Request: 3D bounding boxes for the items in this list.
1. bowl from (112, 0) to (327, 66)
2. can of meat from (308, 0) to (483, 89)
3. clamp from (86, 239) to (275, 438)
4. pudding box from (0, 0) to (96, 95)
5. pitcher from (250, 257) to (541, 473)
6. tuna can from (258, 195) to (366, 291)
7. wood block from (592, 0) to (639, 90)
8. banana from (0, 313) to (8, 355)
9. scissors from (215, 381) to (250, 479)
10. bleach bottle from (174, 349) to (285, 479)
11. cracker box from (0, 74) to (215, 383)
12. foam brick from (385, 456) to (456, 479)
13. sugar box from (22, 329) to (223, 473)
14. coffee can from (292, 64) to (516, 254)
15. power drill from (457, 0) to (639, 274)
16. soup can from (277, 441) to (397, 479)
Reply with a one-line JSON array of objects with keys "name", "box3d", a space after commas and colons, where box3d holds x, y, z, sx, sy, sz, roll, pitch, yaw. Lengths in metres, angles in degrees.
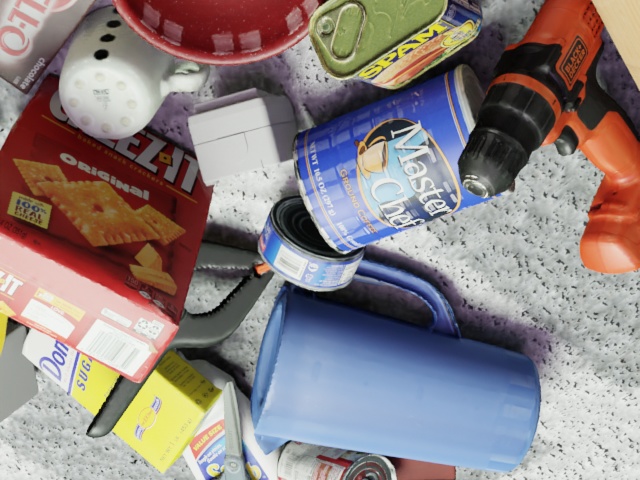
[{"name": "bowl", "box3d": [-0.068, -0.201, 0.741, 0.162, 0.055, 0.162, -2, 137, -2]}, {"name": "can of meat", "box3d": [0.056, -0.151, 0.751, 0.102, 0.083, 0.057, -30, 76, 25]}, {"name": "clamp", "box3d": [-0.140, 0.049, 0.905, 0.209, 0.036, 0.164, -29, 99, -12]}, {"name": "pudding box", "box3d": [-0.225, -0.178, 0.796, 0.090, 0.039, 0.114, 35, 122, -18]}, {"name": "pitcher", "box3d": [0.066, 0.119, 0.936, 0.242, 0.145, 0.149, 13, 140, -8]}, {"name": "tuna can", "box3d": [-0.006, 0.001, 0.874, 0.086, 0.086, 0.034, 18, 125, -7]}, {"name": "wood block", "box3d": [0.236, -0.175, 0.702, 0.090, 0.091, 0.206, -38, 118, -2]}, {"name": "banana", "box3d": [-0.271, 0.020, 0.921, 0.037, 0.070, 0.198, 9, 116, -43]}, {"name": "scissors", "box3d": [-0.097, 0.217, 1.009, 0.096, 0.016, 0.202, -10, 119, 15]}, {"name": "bleach bottle", "box3d": [-0.093, 0.205, 1.048, 0.103, 0.068, 0.250, -22, 118, 20]}, {"name": "cracker box", "box3d": [-0.171, -0.017, 0.799, 0.164, 0.213, 0.072, 30, 121, -16]}, {"name": "foam brick", "box3d": [0.091, 0.197, 1.027, 0.078, 0.053, 0.051, -4, 126, 7]}, {"name": "sugar box", "box3d": [-0.181, 0.119, 0.964, 0.176, 0.048, 0.093, 37, 121, 5]}, {"name": "coffee can", "box3d": [0.064, -0.060, 0.812, 0.140, 0.102, 0.102, -20, 121, 19]}, {"name": "power drill", "box3d": [0.184, -0.060, 0.768, 0.057, 0.184, 0.187, 5, 145, 48]}, {"name": "soup can", "box3d": [0.014, 0.224, 1.004, 0.102, 0.068, 0.068, 6, 139, 52]}]
